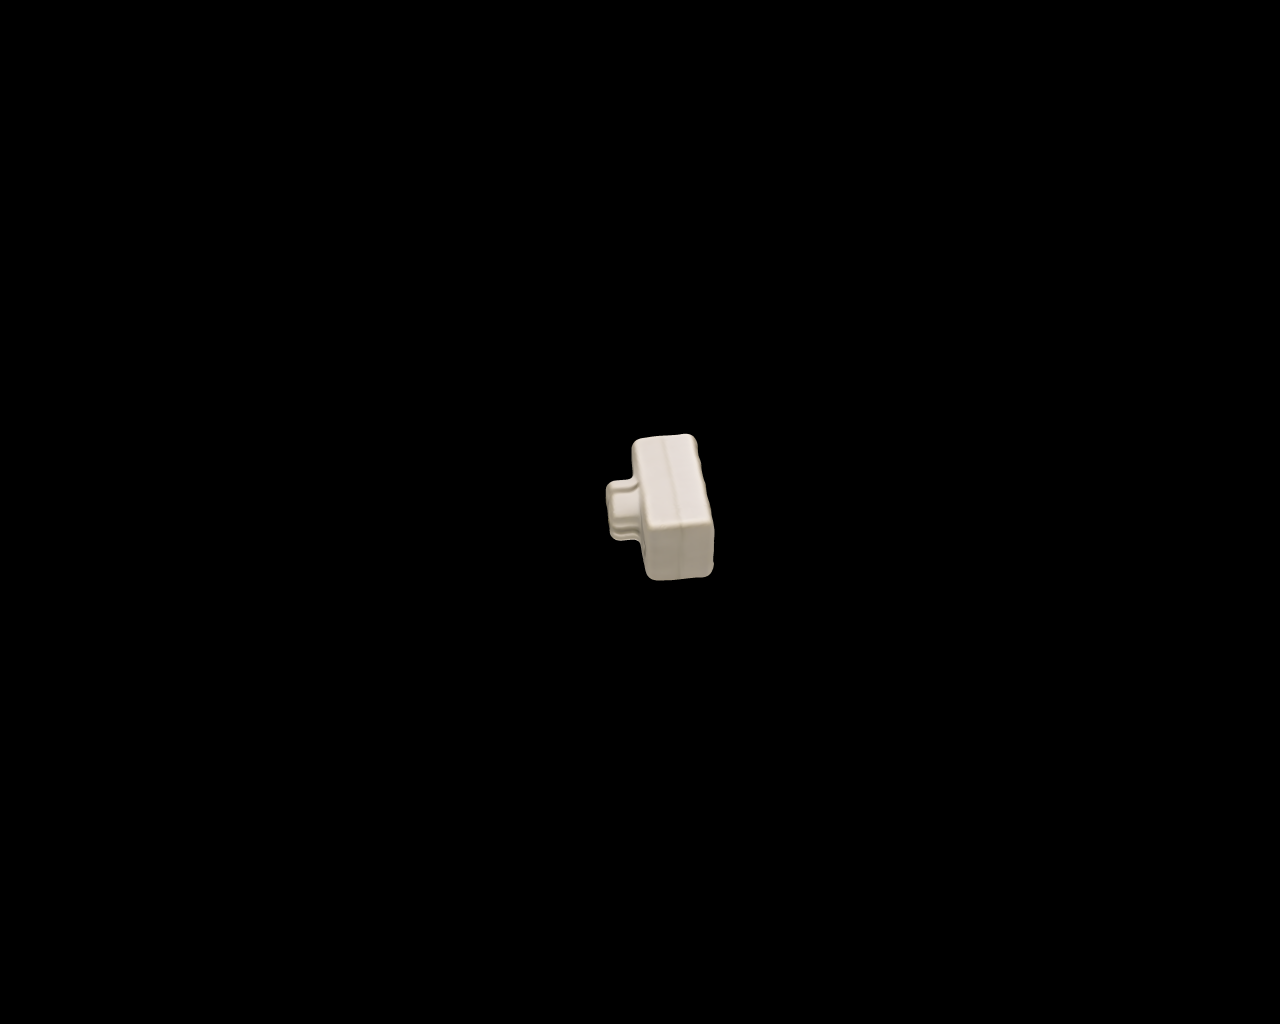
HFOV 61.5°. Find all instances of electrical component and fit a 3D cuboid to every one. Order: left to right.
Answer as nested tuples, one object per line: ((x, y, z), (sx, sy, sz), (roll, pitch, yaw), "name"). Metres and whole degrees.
((0.001, -0.003, 0.650), (0.076, 0.047, 0.083), (-4, 44, -4), "electrical component")
